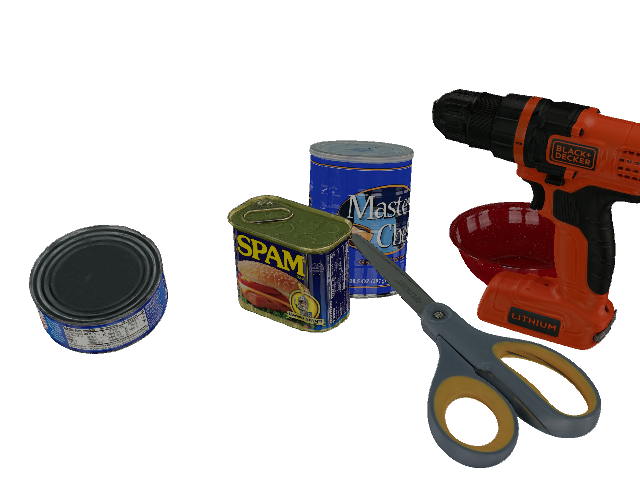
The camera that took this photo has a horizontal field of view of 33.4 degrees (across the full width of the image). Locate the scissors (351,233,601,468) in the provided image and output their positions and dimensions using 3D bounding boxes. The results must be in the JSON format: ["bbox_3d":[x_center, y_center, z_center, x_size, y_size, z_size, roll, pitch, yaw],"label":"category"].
[{"bbox_3d":[0.058,0.059,0.591,0.096,0.016,0.202,-34,46,-30],"label":"scissors"}]

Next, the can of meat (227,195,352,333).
[{"bbox_3d":[-0.024,0.020,0.869,0.102,0.084,0.057,19,36,31],"label":"can of meat"}]

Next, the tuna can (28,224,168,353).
[{"bbox_3d":[-0.143,0.032,0.695,0.086,0.086,0.034,0,-43,3],"label":"tuna can"}]

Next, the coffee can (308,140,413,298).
[{"bbox_3d":[0.038,-0.023,1.066,0.103,0.140,0.103,2,13,-1],"label":"coffee can"}]

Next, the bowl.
[{"bbox_3d":[0.222,0.015,1.179,0.162,0.055,0.162,-1,28,0],"label":"bowl"}]

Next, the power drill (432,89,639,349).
[{"bbox_3d":[0.167,-0.018,0.819,0.185,0.188,0.057,17,34,26],"label":"power drill"}]
